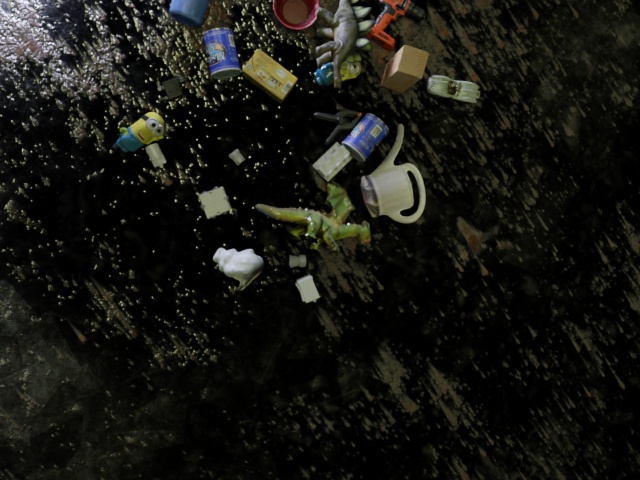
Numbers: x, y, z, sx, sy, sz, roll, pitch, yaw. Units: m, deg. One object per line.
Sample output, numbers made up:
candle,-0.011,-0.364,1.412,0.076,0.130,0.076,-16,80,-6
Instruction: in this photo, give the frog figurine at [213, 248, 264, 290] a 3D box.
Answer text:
frog figurine,-0.273,0.074,1.739,0.159,0.120,0.140,47,52,2

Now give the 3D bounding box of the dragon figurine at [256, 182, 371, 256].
dragon figurine,0.005,-0.091,1.800,0.408,0.121,0.246,35,69,-9

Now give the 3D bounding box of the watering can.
watering can,0.246,-0.218,1.813,0.225,0.104,0.346,-16,94,-8
